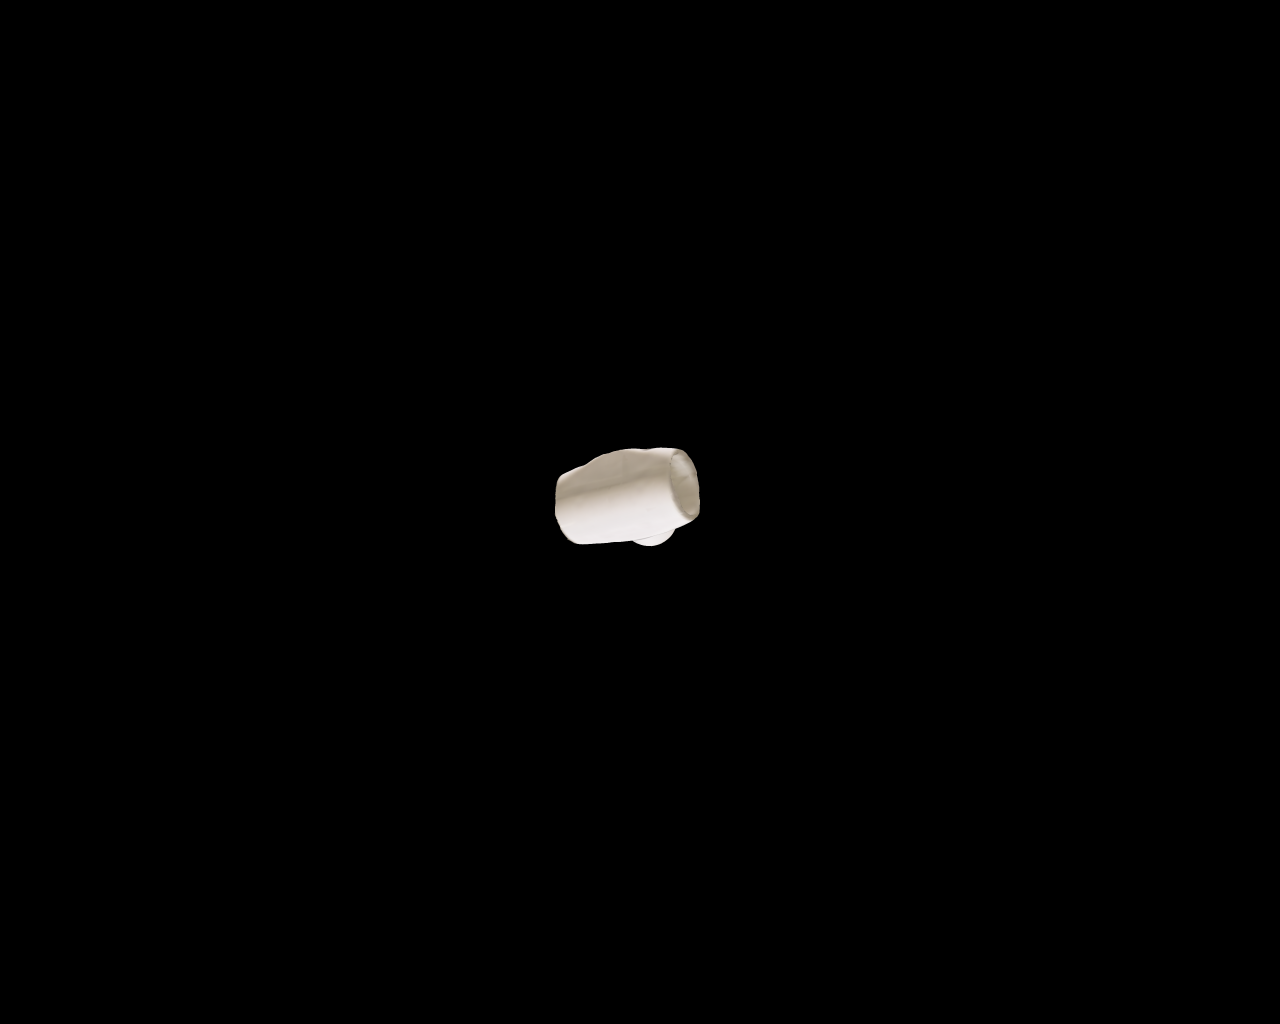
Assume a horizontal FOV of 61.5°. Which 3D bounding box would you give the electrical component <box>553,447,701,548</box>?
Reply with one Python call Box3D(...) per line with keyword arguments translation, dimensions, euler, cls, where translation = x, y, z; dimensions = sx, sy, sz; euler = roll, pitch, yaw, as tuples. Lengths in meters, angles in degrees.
Box3D(translation=(0.001, -0.003, 0.650), dimensions=(0.077, 0.044, 0.079), euler=(-12, -27, 25), cls="electrical component")
